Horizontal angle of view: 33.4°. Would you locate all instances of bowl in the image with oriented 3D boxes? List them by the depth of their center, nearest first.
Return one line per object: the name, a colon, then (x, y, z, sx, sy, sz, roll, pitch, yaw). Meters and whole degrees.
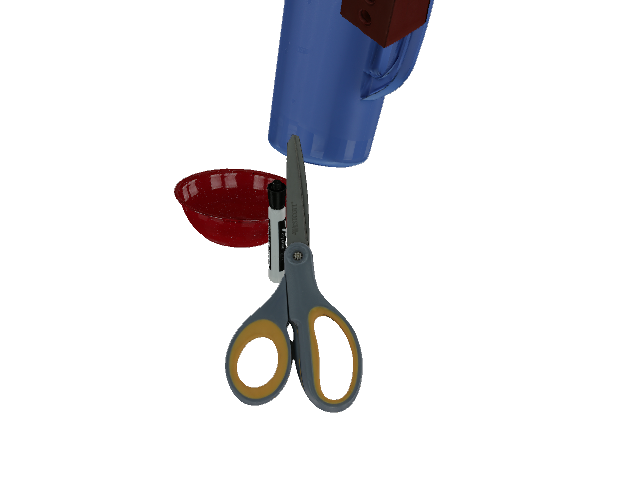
bowl: (-0.101, -0.035, 1.318, 0.162, 0.055, 0.162, 5, 25, -2)

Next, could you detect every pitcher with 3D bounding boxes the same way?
pitcher: (0.026, -0.198, 1.068, 0.145, 0.243, 0.149, 11, 19, -1)

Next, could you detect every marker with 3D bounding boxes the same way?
marker: (-0.043, -0.009, 1.063, 0.020, 0.121, 0.020, 1, 38, -1)

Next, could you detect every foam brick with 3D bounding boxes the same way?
foam brick: (0.054, -0.200, 0.828, 0.051, 0.053, 0.078, -38, -24, -28)

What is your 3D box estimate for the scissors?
scissors: (-0.031, 0.025, 0.706, 0.096, 0.202, 0.016, -18, -26, -4)
